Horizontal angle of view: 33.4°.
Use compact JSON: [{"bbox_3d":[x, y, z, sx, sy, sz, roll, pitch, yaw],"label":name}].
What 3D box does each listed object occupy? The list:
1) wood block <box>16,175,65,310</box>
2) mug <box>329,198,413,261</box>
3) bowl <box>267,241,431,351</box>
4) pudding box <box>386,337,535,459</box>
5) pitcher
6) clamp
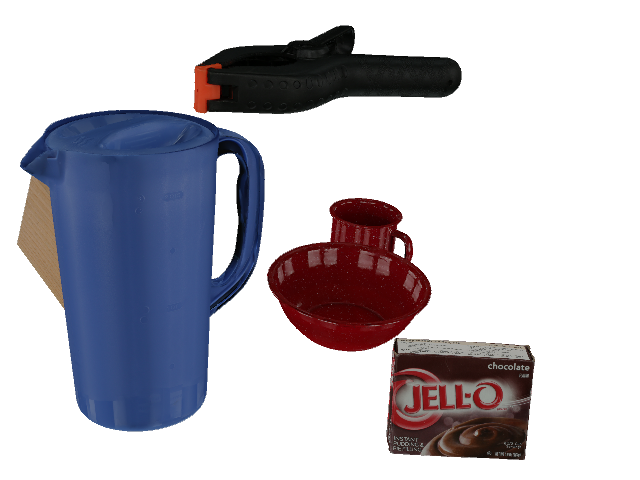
[{"bbox_3d":[-0.206,0.021,1.037,0.090,0.091,0.206,-4,35,-41],"label":"wood block"},{"bbox_3d":[0.064,0.004,1.356,0.117,0.081,0.093,17,27,25],"label":"mug"},{"bbox_3d":[0.027,0.062,1.058,0.162,0.055,0.162,4,28,-2],"label":"bowl"},{"bbox_3d":[0.112,0.128,0.865,0.113,0.090,0.039,2,20,1],"label":"pudding box"},{"bbox_3d":[-0.136,0.022,0.852,0.149,0.243,0.144,8,22,18],"label":"pitcher"},{"bbox_3d":[-0.010,-0.110,0.680,0.171,0.039,0.120,-8,20,-29],"label":"clamp"}]
